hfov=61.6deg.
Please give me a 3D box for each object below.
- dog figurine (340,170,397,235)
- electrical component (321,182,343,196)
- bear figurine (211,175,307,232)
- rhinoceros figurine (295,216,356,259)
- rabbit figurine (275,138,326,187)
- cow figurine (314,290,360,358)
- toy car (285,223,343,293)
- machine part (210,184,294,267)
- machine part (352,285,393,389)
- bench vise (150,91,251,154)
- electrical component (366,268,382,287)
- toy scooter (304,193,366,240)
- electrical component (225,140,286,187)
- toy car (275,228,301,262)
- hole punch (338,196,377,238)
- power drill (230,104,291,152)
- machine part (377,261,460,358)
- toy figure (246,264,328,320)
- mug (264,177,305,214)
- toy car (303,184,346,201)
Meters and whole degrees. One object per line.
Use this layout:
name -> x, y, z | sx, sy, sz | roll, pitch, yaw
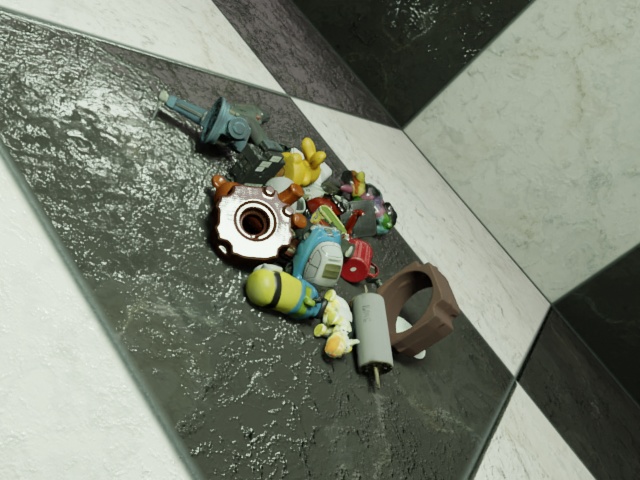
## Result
dog figurine -> 0.144, -0.127, 1.679 | 0.192, 0.108, 0.219 | 58, 9, 31
electrical component -> 0.039, -0.148, 1.690 | 0.078, 0.045, 0.102 | 21, 18, 13
bear figurine -> -0.140, -0.084, 1.197 | 0.195, 0.132, 0.120 | 29, 47, -46
rhinoceros figurine -> -0.003, -0.004, 1.316 | 0.190, 0.112, 0.073 | 27, 28, -22
rabbit figurine -> -0.057, -0.197, 1.466 | 0.122, 0.162, 0.173 | 45, 25, 23
cow figurine -> 0.040, 0.192, 1.141 | 0.098, 0.068, 0.167 | 39, 26, -31
toy car -> 0.002, 0.053, 1.150 | 0.109, 0.161, 0.103 | 14, 17, -37
machine part -> -0.137, -0.031, 1.093 | 0.179, 0.056, 0.179 | 7, 69, -20
machine part -> 0.113, 0.205, 1.181 | 0.079, 0.079, 0.243 | 28, 43, -35
bench vise -> -0.270, -0.287, 1.276 | 0.240, 0.128, 0.224 | 23, 9, -26
electrical component -> 0.142, 0.097, 1.500 | 0.063, 0.021, 0.094 | 5, 48, -56
toy scooter -> 0.047, -0.062, 1.456 | 0.184, 0.135, 0.075 | 51, 26, 13
electrical component -> -0.152, -0.185, 1.323 | 0.058, 0.134, 0.115 | 52, 24, 17
toy car -> -0.043, 0.036, 1.213 | 0.202, 0.089, 0.053 | 27, 27, -39
hole punch -> 0.092, -0.058, 1.550 | 0.116, 0.142, 0.092 | -7, 6, -22
power drill -> -0.172, -0.317, 1.561 | 0.232, 0.086, 0.207 | -5, 59, -58
machine part -> 0.228, 0.168, 1.311 | 0.087, 0.201, 0.201 | 37, 25, -29
toy figure -> -0.065, 0.111, 1.075 | 0.180, 0.082, 0.089 | 35, 29, -31
mug -> -0.087, -0.089, 1.350 | 0.109, 0.081, 0.107 | 21, 43, -30
toy car -> 0.022, -0.109, 1.582 | 0.201, 0.056, 0.074 | 24, 33, -42
